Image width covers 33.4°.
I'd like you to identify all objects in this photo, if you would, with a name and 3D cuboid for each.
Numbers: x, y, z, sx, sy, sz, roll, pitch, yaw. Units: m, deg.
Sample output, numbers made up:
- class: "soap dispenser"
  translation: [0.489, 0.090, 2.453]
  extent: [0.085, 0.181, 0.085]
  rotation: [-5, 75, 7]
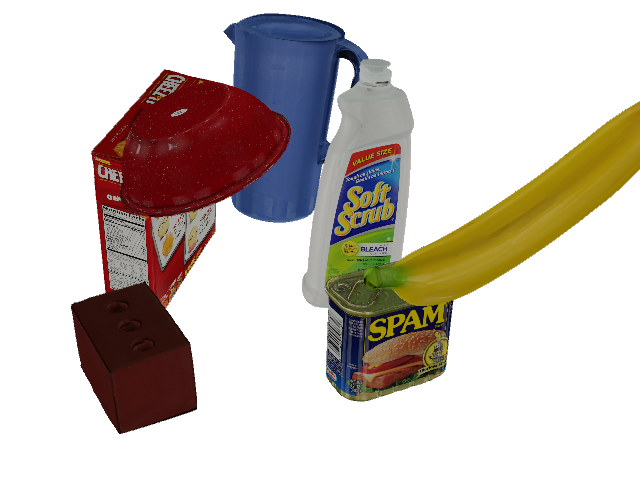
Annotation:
- class: "foam brick"
  translation: [-0.117, 0.072, 0.666]
  extent: [0.052, 0.051, 0.078]
  rotation: [-17, 36, -25]
- class: "pitcher"
  translation: [-0.038, -0.148, 1.309]
  extent: [0.144, 0.243, 0.149]
  rotation: [-6, 27, -25]
- class: "banana"
  translation: [0.116, -0.015, 0.593]
  extent: [0.198, 0.037, 0.069]
  rotation: [-33, -14, -1]
- class: "bleach bottle"
  translation: [0.038, -0.056, 1.071]
  extent: [0.102, 0.251, 0.068]
  rotation: [0, 24, -7]
- class: "bowl"
  translation: [-0.110, -0.089, 0.916]
  extent: [0.162, 0.055, 0.162]
  rotation: [-17, 32, 11]
- class: "cracker box"
  translation: [-0.172, -0.047, 1.135]
  extent: [0.072, 0.214, 0.164]
  rotation: [16, 43, 12]
- class: "can of meat"
  translation: [0.053, 0.069, 0.827]
  extent: [0.101, 0.084, 0.057]
  rotation: [-13, 32, -26]
